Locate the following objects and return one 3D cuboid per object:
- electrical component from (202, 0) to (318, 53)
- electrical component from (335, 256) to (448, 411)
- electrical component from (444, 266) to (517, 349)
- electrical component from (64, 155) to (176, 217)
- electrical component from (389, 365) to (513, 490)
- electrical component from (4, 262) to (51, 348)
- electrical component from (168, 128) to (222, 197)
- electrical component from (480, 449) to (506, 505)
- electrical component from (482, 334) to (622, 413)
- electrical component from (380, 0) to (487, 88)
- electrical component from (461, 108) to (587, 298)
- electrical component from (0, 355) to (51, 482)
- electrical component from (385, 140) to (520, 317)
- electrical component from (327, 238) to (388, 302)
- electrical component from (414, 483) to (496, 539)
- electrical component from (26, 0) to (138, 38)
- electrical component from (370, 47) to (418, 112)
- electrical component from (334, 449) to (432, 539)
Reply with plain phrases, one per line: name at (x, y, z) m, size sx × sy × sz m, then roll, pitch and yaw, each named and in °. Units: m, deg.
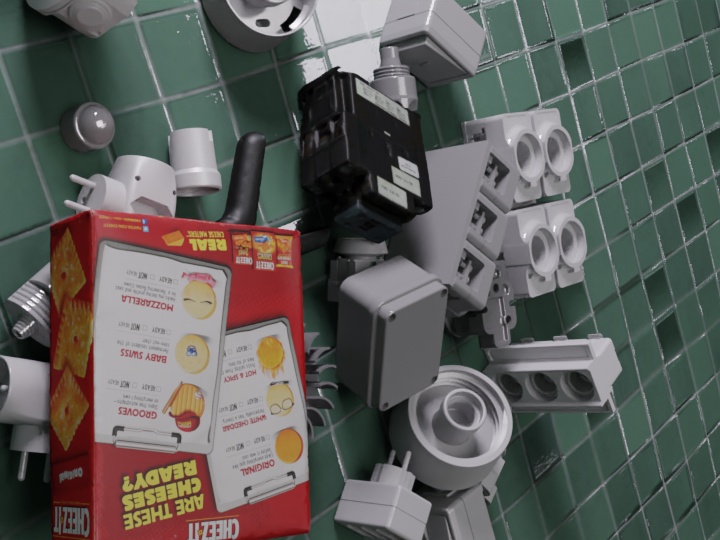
electrical component at (-0.084, -0.232, 0.887) m, size 0.099 × 0.064 × 0.099 m, roll 1°, pitch 88°, yaw -32°
electrical component at (0.027, 0.055, 0.923) m, size 0.078 × 0.057 × 0.113 m, roll -24°, pitch 132°, yaw -34°
electrical component at (0.113, 0.037, 1.051) m, size 0.058 × 0.057 × 0.078 m, roll -10°, pitch 93°, yaw -46°
electrical component at (-0.176, -0.045, 0.772) m, size 0.079 × 0.043 × 0.077 m, roll 22°, pitch 71°, yaw -43°
electrical component at (0.086, 0.138, 0.973) m, size 0.108 × 0.060 × 0.108 m, roll 7°, pitch 58°, yaw -12°
electrical component at (-0.206, 0.018, 0.735) m, size 0.081 × 0.043 × 0.043 m, roll -50°, pitch 120°, yaw -36°
electrical component at (-0.129, -0.083, 0.828) m, size 0.040 × 0.040 × 0.046 m, roll -1°, pitch 82°, yaw -46°
electrical component at (0.106, 0.178, 1.030) m, size 0.078 × 0.058 × 0.057 m, roll 46°, pitch 56°, yaw -24°
electrical component at (0.195, 0.102, 1.084) m, size 0.063 × 0.121 × 0.078 m, roll -41°, pitch 115°, yaw -43°
electrical component at (0.074, -0.216, 1.033) m, size 0.096 × 0.062 × 0.061 m, roll 34°, pitch 63°, yaw -39°
electrical component at (0.176, -0.070, 1.124) m, size 0.105 × 0.060 × 0.186 m, roll -14°, pitch 96°, yaw -46°
electrical component at (-0.213, 0.102, 0.719) m, size 0.077 × 0.044 × 0.079 m, roll 16°, pitch 75°, yaw -44°
electrical component at (0.086, -0.037, 1.008) m, size 0.062 × 0.089 × 0.150 m, roll 36°, pitch 62°, yaw -38°
electrical component at (0.000, 0.000, 0.949) m, size 0.066 × 0.048 × 0.055 m, roll -2°, pitch 95°, yaw -46°
electrical component at (0.080, 0.238, 0.995) m, size 0.061 × 0.062 × 0.096 m, roll -26°, pitch 105°, yaw -44°
electrical component at (-0.191, -0.206, 0.748) m, size 0.051 × 0.080 × 0.080 m, roll 30°, pitch 65°, yaw -46°
electrical component at (0.030, -0.175, 0.997) m, size 0.043 × 0.043 × 0.062 m, roll -6°, pitch 89°, yaw -46°
electrical component at (0.025, 0.193, 0.940) m, size 0.047 × 0.066 × 0.076 m, roll 37°, pitch 61°, yaw -37°
